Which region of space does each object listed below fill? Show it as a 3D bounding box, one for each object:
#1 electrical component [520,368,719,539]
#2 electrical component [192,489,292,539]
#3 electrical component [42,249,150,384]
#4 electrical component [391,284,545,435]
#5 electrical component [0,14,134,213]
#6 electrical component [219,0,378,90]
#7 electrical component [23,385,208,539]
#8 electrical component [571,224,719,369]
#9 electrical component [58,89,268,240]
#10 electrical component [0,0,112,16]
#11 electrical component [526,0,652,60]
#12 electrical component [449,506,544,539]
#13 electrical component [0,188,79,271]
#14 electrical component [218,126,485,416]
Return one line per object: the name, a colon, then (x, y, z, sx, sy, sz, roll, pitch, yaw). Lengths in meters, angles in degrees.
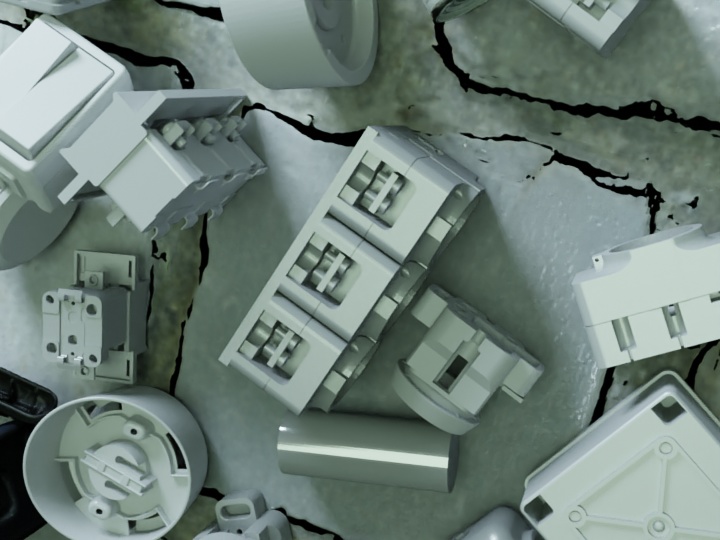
electrical component: (0.162, 0.130, 0.585, 0.109, 0.056, 0.108, -42, 86, 16)
electrical component: (-0.074, 0.181, 0.654, 0.058, 0.057, 0.078, -9, 95, 16)
electrical component: (-0.161, 0.031, 0.653, 0.042, 0.064, 0.081, 5, 99, 13)
electrical component: (0.055, 0.054, 0.603, 0.078, 0.058, 0.057, 37, 103, 7)
electrical component: (-0.176, -0.082, 0.586, 0.062, 0.061, 0.096, 35, 72, 10)
electrical component: (-0.038, -0.148, 0.575, 0.060, 0.108, 0.108, -6, 96, 22)
electrical component: (-0.146, 0.120, 0.661, 0.099, 0.064, 0.099, 2, 98, 15)
electrical component: (0.163, 0.010, 0.571, 0.089, 0.050, 0.055, -17, 93, 16)
electrical component: (-0.102, -0.061, 0.594, 0.079, 0.121, 0.063, -42, 88, 16)
electrical component: (-0.186, -0.184, 0.612, 0.100, 0.099, 0.048, 16, 116, 12)
electrical component: (0.116, -0.145, 0.541, 0.056, 0.089, 0.050, 39, 105, 7)
electrical component: (0.092, 0.187, 0.613, 0.059, 0.054, 0.095, -39, 87, 16)
electrical component: (-0.211, -0.044, 0.648, 0.051, 0.080, 0.080, 38, 105, 12)
electrical component: (0.000, 0.000, 0.592, 0.062, 0.089, 0.150, 36, 105, 8)
